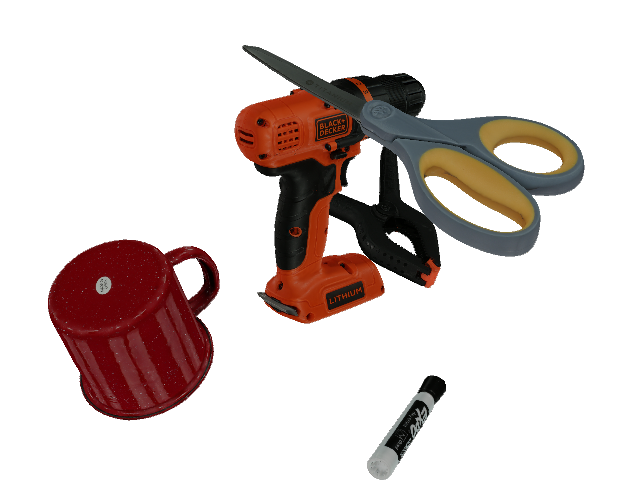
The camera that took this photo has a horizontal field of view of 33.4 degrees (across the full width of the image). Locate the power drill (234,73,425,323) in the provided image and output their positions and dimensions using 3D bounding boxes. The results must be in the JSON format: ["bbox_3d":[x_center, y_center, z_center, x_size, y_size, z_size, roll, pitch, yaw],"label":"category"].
[{"bbox_3d":[0.014,-0.039,0.871,0.184,0.188,0.057,-18,26,-35],"label":"power drill"}]

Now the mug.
[{"bbox_3d":[-0.114,0.047,0.690,0.117,0.081,0.093,-36,48,-19],"label":"mug"}]

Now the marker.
[{"bbox_3d":[0.067,0.136,0.798,0.020,0.020,0.121,0,24,29],"label":"marker"}]

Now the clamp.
[{"bbox_3d":[0.059,-0.026,1.223,0.164,0.210,0.036,-14,-38,-25],"label":"clamp"}]

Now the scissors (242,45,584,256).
[{"bbox_3d":[0.051,-0.064,0.545,0.096,0.016,0.202,-24,50,-23],"label":"scissors"}]
